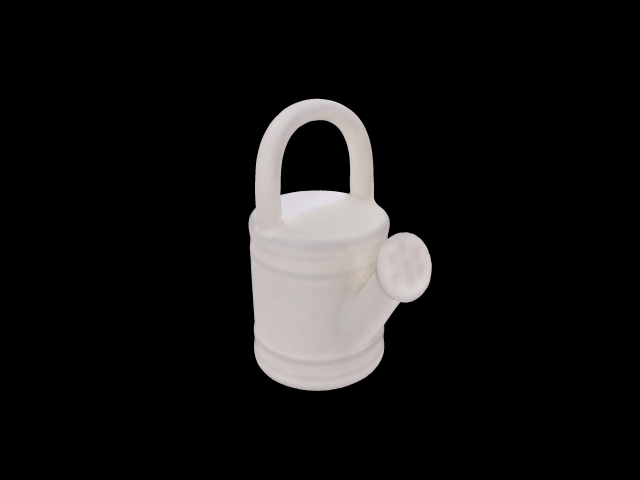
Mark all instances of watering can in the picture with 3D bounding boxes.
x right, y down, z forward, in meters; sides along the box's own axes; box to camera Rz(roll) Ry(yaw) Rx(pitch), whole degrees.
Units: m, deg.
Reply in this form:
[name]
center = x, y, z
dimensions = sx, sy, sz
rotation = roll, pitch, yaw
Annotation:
[watering can]
center = 0.005, 0.001, 0.401
dimensions = 0.172, 0.194, 0.101
rotation = 15, 29, 29
